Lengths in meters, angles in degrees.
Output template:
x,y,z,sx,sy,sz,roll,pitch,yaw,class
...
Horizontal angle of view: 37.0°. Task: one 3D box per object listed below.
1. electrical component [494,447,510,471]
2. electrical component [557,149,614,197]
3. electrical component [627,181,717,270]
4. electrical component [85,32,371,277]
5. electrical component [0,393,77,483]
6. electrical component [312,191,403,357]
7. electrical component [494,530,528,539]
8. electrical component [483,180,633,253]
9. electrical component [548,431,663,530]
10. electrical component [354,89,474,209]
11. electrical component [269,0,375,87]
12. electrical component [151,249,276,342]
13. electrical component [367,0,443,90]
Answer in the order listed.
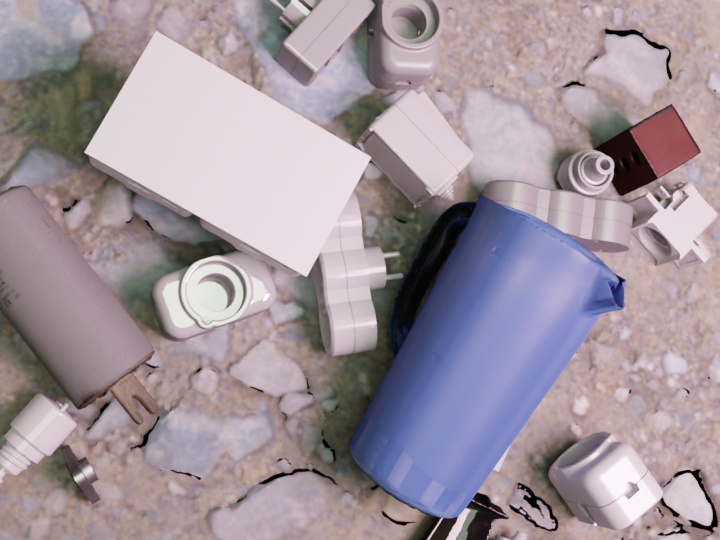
x,y,z,sx,sy,sz,roll,pitch,yaw,class
0.115,0.140,0.925,0.044,0.044,0.065,26,83,-8,electrical component
0.206,-0.087,0.963,0.043,0.062,0.043,2,82,-12,electrical component
0.288,-0.043,0.986,0.064,0.042,0.081,-42,94,-15,electrical component
-0.102,-0.084,0.832,0.186,0.060,0.105,30,81,-9,electrical component
-0.258,0.132,0.843,0.040,0.040,0.078,41,77,-5,electrical component
0.000,0.000,0.911,0.074,0.052,0.138,-7,85,-13,electrical component
0.122,0.260,0.909,0.043,0.043,0.081,26,78,-8,electrical component
0.173,-0.030,0.953,0.138,0.052,0.073,10,81,-11,electrical component
0.204,0.177,0.911,0.054,0.095,0.059,-36,91,-14,electrical component
0.054,-0.102,0.931,0.096,0.062,0.061,46,76,-4,electrical component
-0.045,-0.218,0.932,0.076,0.047,0.083,41,77,-5,electrical component
-0.120,0.020,0.878,0.095,0.059,0.053,-20,87,-14,electrical component
0.039,-0.212,0.943,0.054,0.059,0.095,0,83,-13,electrical component
